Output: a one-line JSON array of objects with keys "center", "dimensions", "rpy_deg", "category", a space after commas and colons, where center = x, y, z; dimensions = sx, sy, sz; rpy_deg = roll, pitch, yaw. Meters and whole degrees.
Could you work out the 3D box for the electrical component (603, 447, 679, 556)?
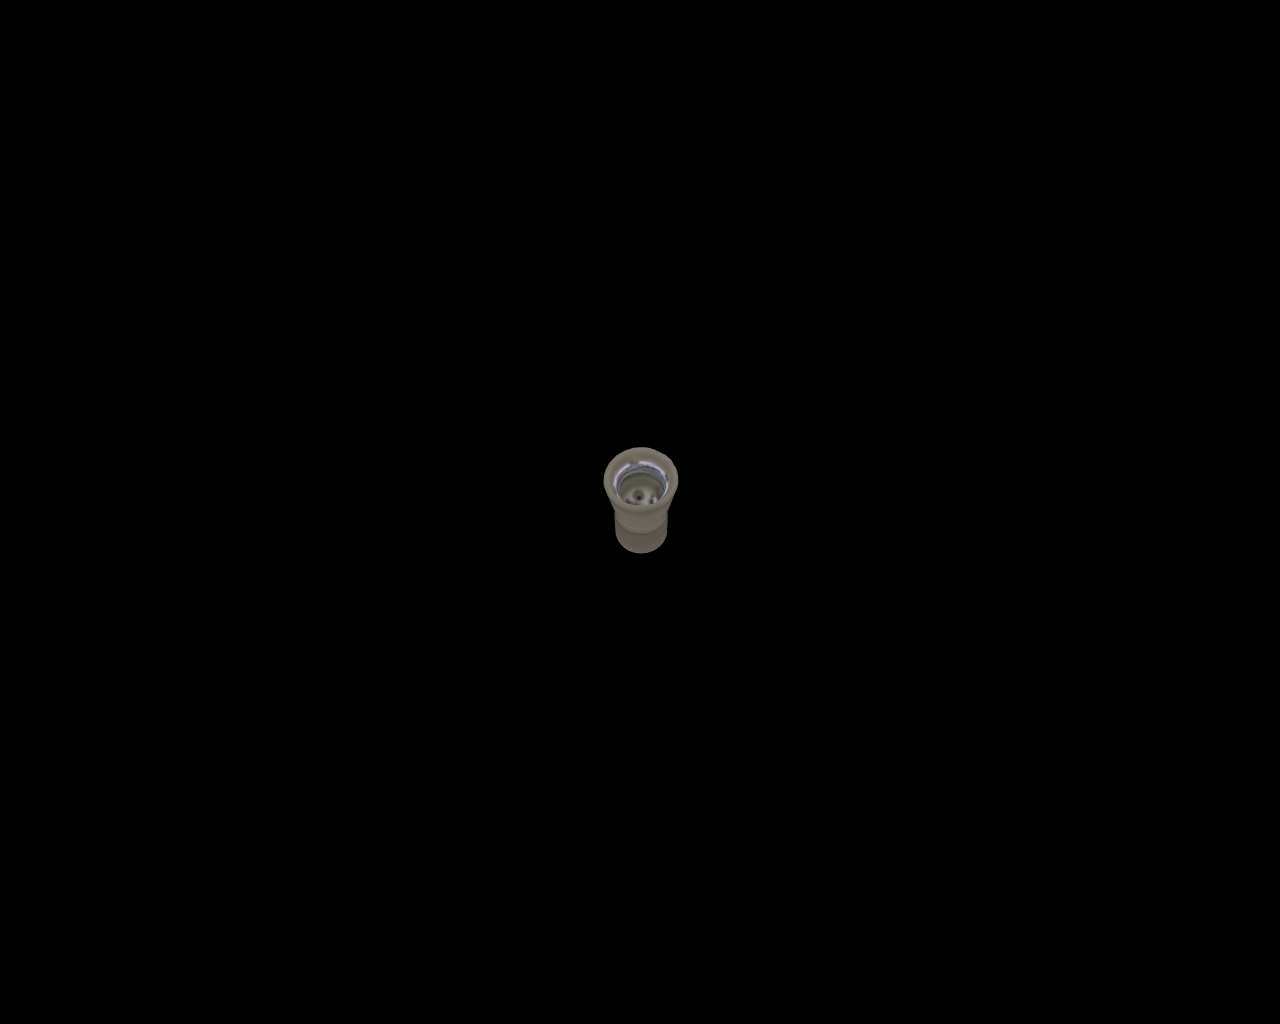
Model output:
[{"center": [0.001, -0.003, 0.650], "dimensions": [0.044, 0.044, 0.065], "rpy_deg": [0, -34, 0], "category": "electrical component"}]
